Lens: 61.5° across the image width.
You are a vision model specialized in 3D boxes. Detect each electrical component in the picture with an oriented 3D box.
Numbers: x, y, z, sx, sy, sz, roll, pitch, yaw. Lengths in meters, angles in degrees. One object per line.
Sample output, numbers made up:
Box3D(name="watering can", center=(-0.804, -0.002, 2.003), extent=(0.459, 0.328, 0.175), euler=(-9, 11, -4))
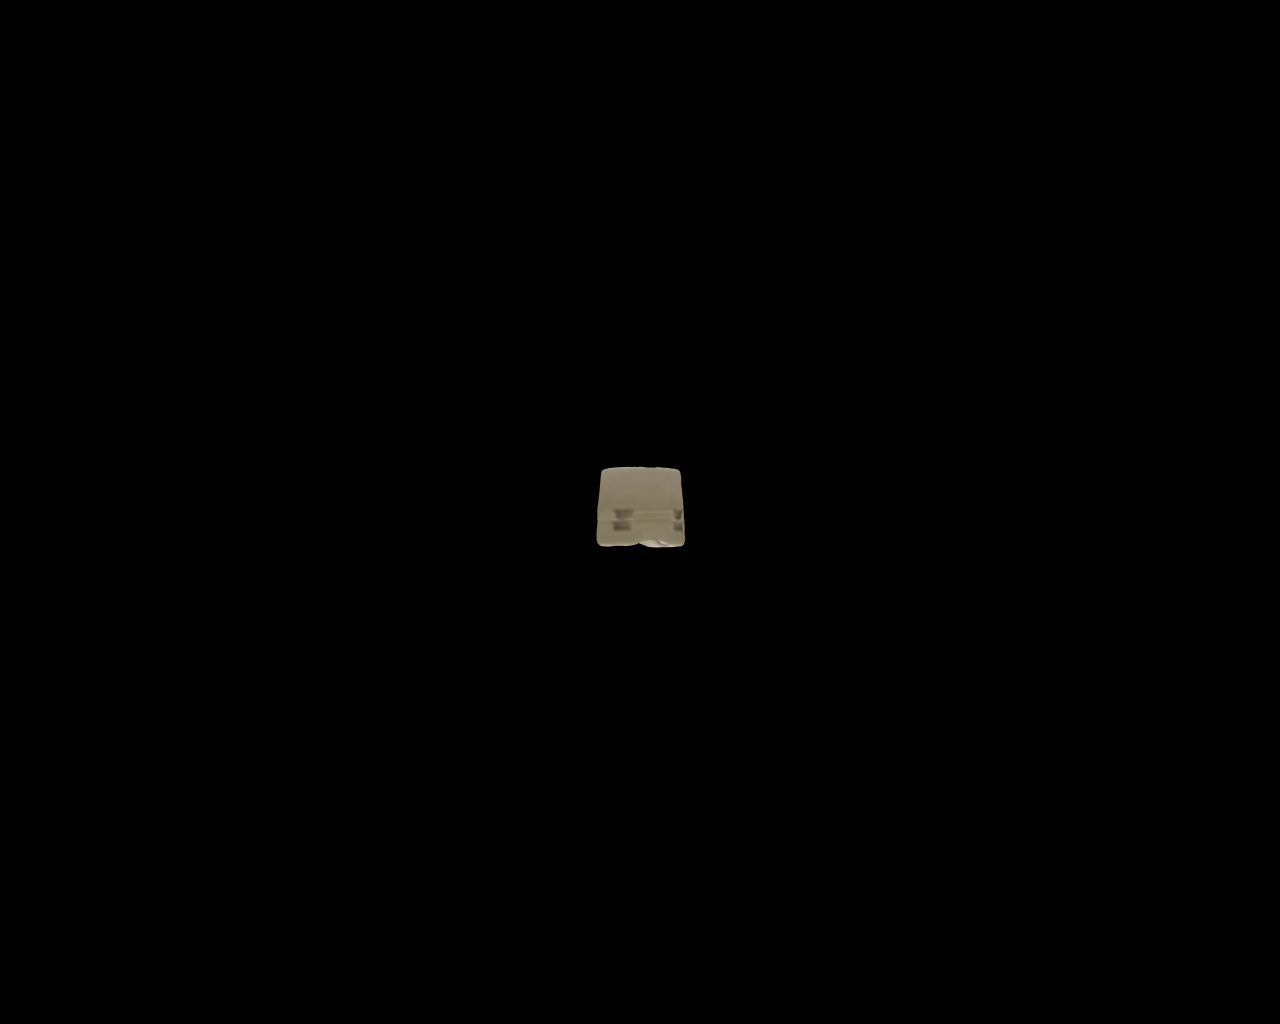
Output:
Box3D(name="electrical component", center=(0.001, -0.003, 0.650), extent=(0.055, 0.047, 0.055), euler=(0, -2, 0))
